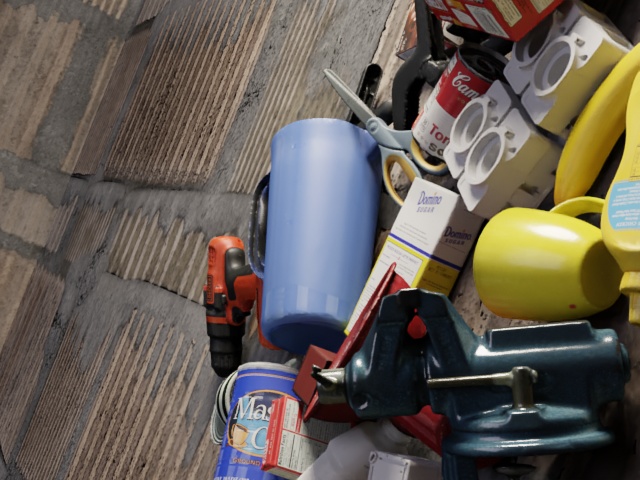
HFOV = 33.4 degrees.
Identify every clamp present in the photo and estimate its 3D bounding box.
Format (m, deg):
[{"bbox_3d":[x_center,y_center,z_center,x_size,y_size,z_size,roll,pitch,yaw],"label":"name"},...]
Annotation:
[{"bbox_3d":[0.120,-0.186,1.111,0.165,0.036,0.210,49,130,27],"label":"clamp"},{"bbox_3d":[0.042,-0.131,1.298,0.172,0.039,0.120,-53,23,31],"label":"clamp"}]

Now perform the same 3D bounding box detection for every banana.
[{"bbox_3d":[0.245,-0.108,0.846,0.198,0.037,0.069,-50,29,35],"label":"banana"}]

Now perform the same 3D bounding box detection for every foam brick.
[{"bbox_3d":[0.021,0.144,1.050,0.053,0.078,0.051,-68,24,4],"label":"foam brick"}]

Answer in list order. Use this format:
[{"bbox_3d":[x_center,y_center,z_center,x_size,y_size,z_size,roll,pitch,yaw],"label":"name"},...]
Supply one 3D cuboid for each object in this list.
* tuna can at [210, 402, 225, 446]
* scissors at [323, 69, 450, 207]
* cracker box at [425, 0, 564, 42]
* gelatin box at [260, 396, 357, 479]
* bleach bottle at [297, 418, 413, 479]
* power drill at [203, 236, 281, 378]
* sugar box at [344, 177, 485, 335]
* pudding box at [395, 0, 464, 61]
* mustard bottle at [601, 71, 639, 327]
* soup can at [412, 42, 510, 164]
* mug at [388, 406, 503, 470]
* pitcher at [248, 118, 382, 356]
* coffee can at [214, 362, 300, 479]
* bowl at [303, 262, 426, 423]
[{"bbox_3d":[-0.100,0.212,1.299,0.086,0.033,0.086,-46,31,39],"label":"tuna can"},{"bbox_3d":[0.077,-0.124,1.128,0.096,0.016,0.202,-34,70,28],"label":"scissors"},{"bbox_3d":[0.200,-0.282,0.962,0.213,0.072,0.164,-42,26,-1],"label":"cracker box"},{"bbox_3d":[-0.011,0.202,1.050,0.030,0.089,0.073,-34,40,51],"label":"gelatin box"},{"bbox_3d":[0.009,0.254,0.976,0.251,0.102,0.068,-52,36,17],"label":"bleach bottle"},{"bbox_3d":[-0.090,0.089,1.323,0.188,0.057,0.184,3,95,59],"label":"power drill"},{"bbox_3d":[0.091,0.033,1.038,0.176,0.048,0.093,-63,26,4],"label":"sugar box"},{"bbox_3d":[0.137,-0.260,1.207,0.090,0.039,0.113,-13,57,61],"label":"pudding box"},{"bbox_3d":[0.247,-0.031,0.746,0.096,0.058,0.191,4,73,49],"label":"mustard bottle"},{"bbox_3d":[0.140,-0.131,1.037,0.068,0.068,0.102,-97,29,-48],"label":"soup can"},{"bbox_3d":[0.120,0.126,0.861,0.117,0.093,0.082,-34,26,-13],"label":"mug"},{"bbox_3d":[-0.008,0.001,1.175,0.149,0.145,0.243,106,171,-62],"label":"pitcher"},{"bbox_3d":[-0.051,0.210,1.111,0.103,0.102,0.140,-27,46,56],"label":"coffee can"},{"bbox_3d":[0.047,0.101,0.933,0.162,0.055,0.162,-60,-2,-3],"label":"bowl"}]
